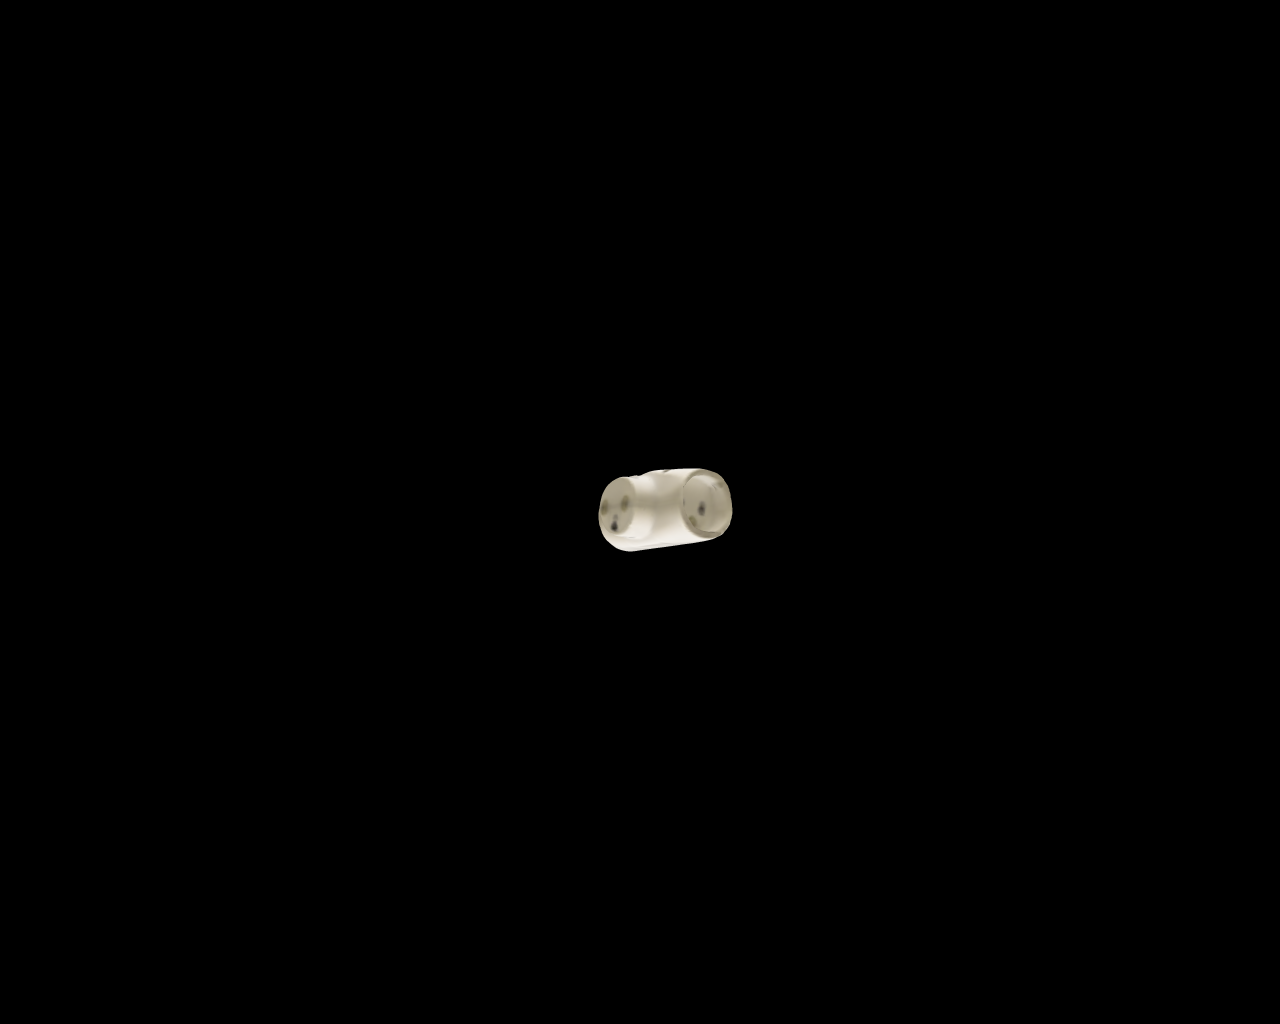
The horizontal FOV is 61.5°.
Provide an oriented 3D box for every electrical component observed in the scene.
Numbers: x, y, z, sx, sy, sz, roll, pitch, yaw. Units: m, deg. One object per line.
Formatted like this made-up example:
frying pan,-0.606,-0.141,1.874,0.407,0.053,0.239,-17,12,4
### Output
electrical component,0.001,-0.003,0.650,0.079,0.043,0.077,7,-11,-39
